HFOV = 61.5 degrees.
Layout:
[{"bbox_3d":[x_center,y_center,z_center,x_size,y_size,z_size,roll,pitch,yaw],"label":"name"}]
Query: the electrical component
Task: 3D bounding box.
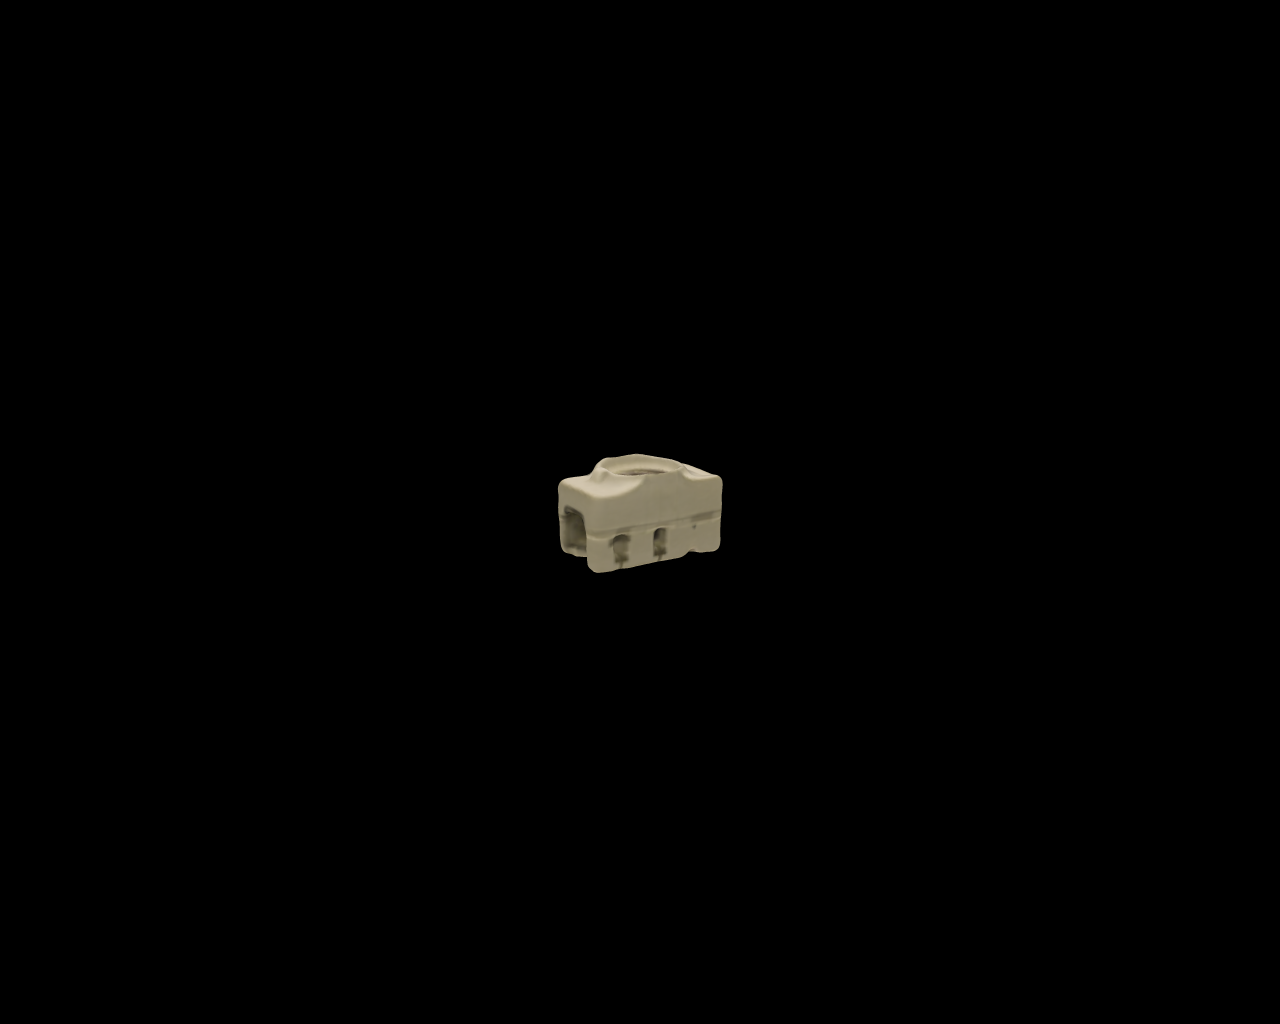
[{"bbox_3d":[0.001,-0.003,0.650,0.090,0.055,0.050,-9,19,-29],"label":"electrical component"}]
